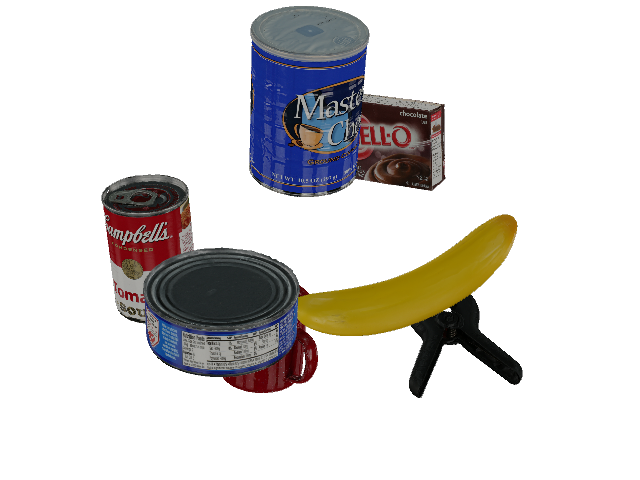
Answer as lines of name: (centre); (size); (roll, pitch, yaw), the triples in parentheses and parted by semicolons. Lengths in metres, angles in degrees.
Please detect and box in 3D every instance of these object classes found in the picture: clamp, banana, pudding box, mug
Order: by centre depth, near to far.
banana: (0.065, 0.031, 0.791); (0.197, 0.070, 0.037); (-16, -34, -8)
mug: (-0.047, 0.095, 1.011); (0.117, 0.081, 0.093); (24, 32, 36)
pudding box: (0.079, -0.108, 1.158); (0.114, 0.090, 0.039); (10, 28, 30)
clamp: (0.151, 0.100, 1.162); (0.120, 0.171, 0.039); (3, -44, -5)

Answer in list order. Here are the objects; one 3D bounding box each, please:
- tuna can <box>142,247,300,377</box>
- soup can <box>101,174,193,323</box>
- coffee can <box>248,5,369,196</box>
tuna can: (-0.055, 0.039, 0.592); (0.086, 0.034, 0.086); (2, 28, -1)
soup can: (-0.137, 0.007, 0.858); (0.068, 0.102, 0.068); (-1, 30, 0)
coffee can: (-0.013, -0.125, 0.957); (0.103, 0.140, 0.103); (2, 35, -2)
